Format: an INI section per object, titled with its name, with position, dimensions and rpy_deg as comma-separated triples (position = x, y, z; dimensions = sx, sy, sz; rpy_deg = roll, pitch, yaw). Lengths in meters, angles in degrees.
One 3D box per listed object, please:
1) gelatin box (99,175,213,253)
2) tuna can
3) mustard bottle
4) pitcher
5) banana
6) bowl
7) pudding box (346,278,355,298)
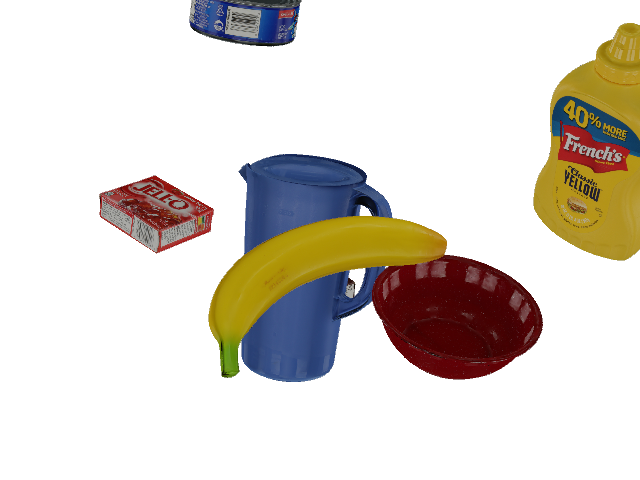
[gelatin box]
position = -0.162, -0.028, 1.050
dimensions = 0.089, 0.030, 0.073
rpy_deg = 30, 35, 31
[tuna can]
position = -0.059, -0.178, 0.835
dimensions = 0.086, 0.034, 0.086
rpy_deg = 8, 22, -3
[mustard bottle]
position = 0.217, -0.078, 0.807
dimensions = 0.058, 0.192, 0.096
rpy_deg = -33, 53, -29
[pitcher]
position = -0.017, 0.033, 1.192
dimensions = 0.144, 0.243, 0.149
rpy_deg = 0, 19, -18
[banana]
position = -0.004, 0.022, 0.722
dimensions = 0.197, 0.069, 0.037
rpy_deg = -28, -8, -28
[bowl]
position = 0.124, 0.081, 1.009
dimensions = 0.162, 0.055, 0.162
rpy_deg = 6, 34, -4
[pudding box]
position = -0.023, 0.066, 1.444
dimensions = 0.113, 0.039, 0.090
rpy_deg = -15, 26, -27
